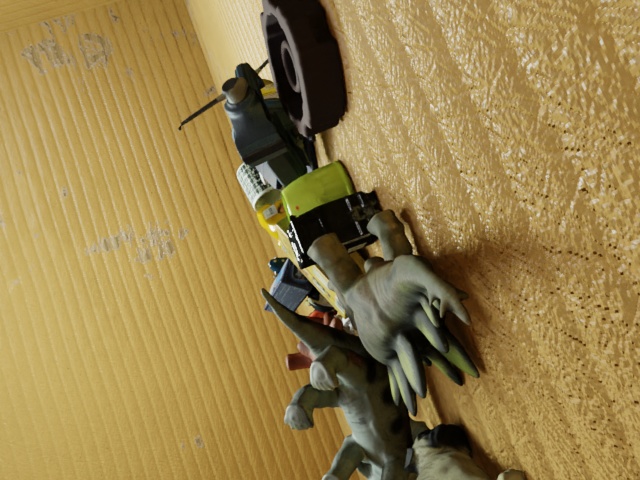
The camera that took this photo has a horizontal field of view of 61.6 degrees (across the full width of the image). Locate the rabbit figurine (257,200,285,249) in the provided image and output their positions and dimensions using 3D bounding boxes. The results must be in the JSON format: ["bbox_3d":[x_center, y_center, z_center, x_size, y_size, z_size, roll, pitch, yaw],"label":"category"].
[{"bbox_3d":[-0.026,-0.007,1.101,0.163,0.122,0.173,45,169,51],"label":"rabbit figurine"}]

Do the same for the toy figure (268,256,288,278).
[{"bbox_3d":[-0.042,0.073,1.160,0.154,0.058,0.064,30,-168,-35],"label":"toy figure"}]

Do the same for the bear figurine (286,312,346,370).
[{"bbox_3d":[-0.008,0.196,0.993,0.196,0.132,0.120,44,-133,-83],"label":"bear figurine"}]

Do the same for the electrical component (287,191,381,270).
[{"bbox_3d":[0.017,-0.010,0.706,0.134,0.115,0.058,115,137,-76],"label":"electrical component"}]

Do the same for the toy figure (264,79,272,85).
[{"bbox_3d":[-0.103,-0.236,1.089,0.180,0.089,0.082,64,168,-27],"label":"toy figure"}]

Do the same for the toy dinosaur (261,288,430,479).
[{"bbox_3d":[0.058,0.216,0.717,0.192,0.131,0.404,-33,-74,-59],"label":"toy dinosaur"}]

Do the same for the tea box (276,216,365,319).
[{"bbox_3d":[0.010,0.032,0.852,0.170,0.068,0.098,48,163,20],"label":"tea box"}]

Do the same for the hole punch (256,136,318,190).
[{"bbox_3d":[-0.068,-0.163,0.956,0.142,0.092,0.115,52,158,45],"label":"hole punch"}]

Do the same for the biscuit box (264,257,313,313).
[{"bbox_3d":[-0.059,0.095,1.058,0.202,0.063,0.059,125,163,-63],"label":"biscuit box"}]

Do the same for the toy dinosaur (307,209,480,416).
[{"bbox_3d":[0.080,0.071,0.556,0.198,0.105,0.471,59,178,19],"label":"toy dinosaur"}]

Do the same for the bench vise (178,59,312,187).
[{"bbox_3d":[-0.096,-0.194,0.816,0.223,0.129,0.241,35,-149,-49],"label":"bench vise"}]

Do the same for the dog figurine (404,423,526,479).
[{"bbox_3d":[0.117,0.282,0.576,0.190,0.172,0.121,175,86,-74],"label":"dog figurine"}]

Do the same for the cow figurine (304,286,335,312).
[{"bbox_3d":[0.010,0.105,1.081,0.068,0.098,0.167,65,172,-3],"label":"cow figurine"}]

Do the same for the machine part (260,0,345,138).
[{"bbox_3d":[-0.022,-0.221,0.674,0.179,0.056,0.179,161,89,-80],"label":"machine part"}]
